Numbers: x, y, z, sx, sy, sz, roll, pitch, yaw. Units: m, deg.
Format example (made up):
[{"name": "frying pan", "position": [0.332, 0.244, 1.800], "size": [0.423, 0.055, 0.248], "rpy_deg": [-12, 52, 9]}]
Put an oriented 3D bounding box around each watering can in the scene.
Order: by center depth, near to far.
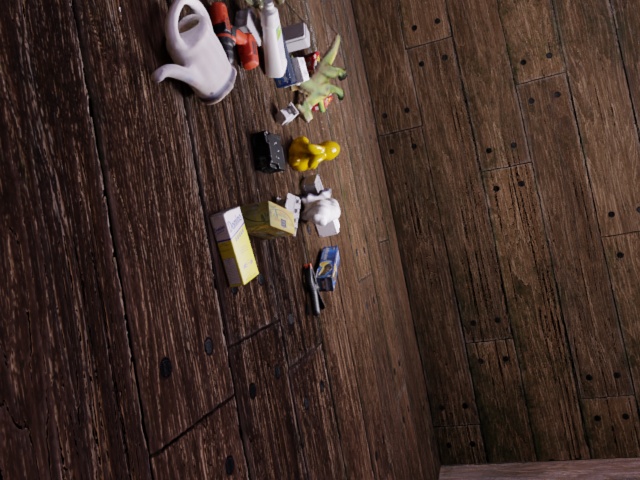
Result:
[{"name": "watering can", "position": [-0.282, -0.394, 1.149], "size": [0.103, 0.356, 0.220], "rpy_deg": [-11, -40, 17]}]

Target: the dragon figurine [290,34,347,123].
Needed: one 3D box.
[{"name": "dragon figurine", "position": [-0.025, -0.636, 1.977], "size": [0.242, 0.414, 0.121], "rpy_deg": [11, -12, -42]}]

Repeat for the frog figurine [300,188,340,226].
[{"name": "frog figurine", "position": [0.005, -0.089, 1.766], "size": [0.137, 0.120, 0.163], "rpy_deg": [-2, 40, -15]}]
